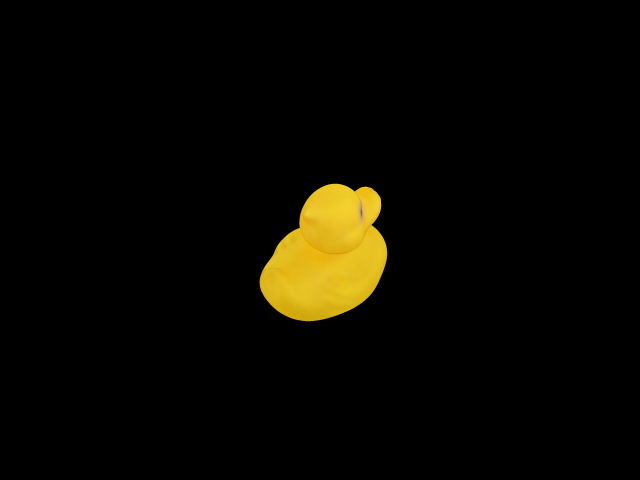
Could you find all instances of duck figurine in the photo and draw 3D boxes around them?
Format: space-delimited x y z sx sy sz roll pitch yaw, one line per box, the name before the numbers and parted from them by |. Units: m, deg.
duck figurine | 0.004 0.001 0.400 0.105 0.086 0.077 -33 58 -23
